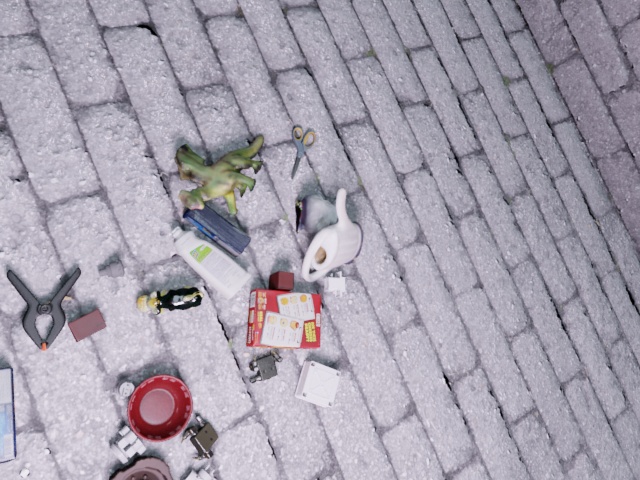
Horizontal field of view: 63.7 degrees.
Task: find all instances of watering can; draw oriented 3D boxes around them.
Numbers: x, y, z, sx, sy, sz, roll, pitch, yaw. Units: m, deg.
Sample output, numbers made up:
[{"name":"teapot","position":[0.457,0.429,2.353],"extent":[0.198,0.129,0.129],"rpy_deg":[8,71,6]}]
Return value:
[{"name":"watering can","position":[0.058,-0.014,1.592],"extent":[0.105,0.341,0.225],"rpy_deg":[39,28,27]}]

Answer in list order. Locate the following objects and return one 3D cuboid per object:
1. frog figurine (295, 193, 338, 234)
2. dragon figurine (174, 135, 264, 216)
[{"name":"frog figurine","position":[0.005,-0.084,1.668],"extent":[0.159,0.120,0.140],"rpy_deg":[0,56,-16]},{"name":"dragon figurine","position":[-0.310,-0.223,1.543],"extent":[0.241,0.120,0.421],"rpy_deg":[24,45,-18]}]
